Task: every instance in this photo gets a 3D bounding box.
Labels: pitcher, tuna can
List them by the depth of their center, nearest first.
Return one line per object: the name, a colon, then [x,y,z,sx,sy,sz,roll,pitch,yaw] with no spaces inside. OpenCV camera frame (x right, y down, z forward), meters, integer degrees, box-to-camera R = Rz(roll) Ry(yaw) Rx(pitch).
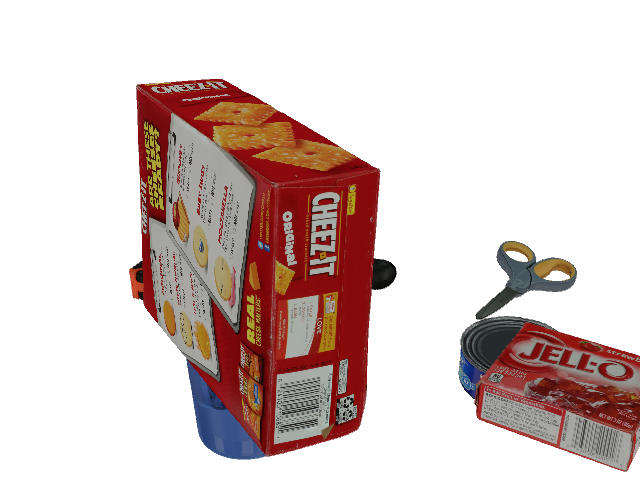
tuna can: [0.149,0.095,0.821,0.086,0.034,0.086,1,29,-1]
pitcher: [-0.085,0.109,1.103,0.149,0.243,0.145,-13,30,-22]

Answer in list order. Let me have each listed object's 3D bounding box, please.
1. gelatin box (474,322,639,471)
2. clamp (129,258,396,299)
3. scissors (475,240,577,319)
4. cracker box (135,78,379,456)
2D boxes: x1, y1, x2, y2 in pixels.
gelatin box: [0.141,0.084,0.596,0.089,0.030,0.073,17,32,27]
clamp: [-0.060,0.007,0.908,0.209,0.036,0.165,-10,32,-13]
scissors: [0.192,0.038,1.109,0.201,0.016,0.096,-11,37,-43]
cracker box: [-0.046,0.004,0.657,0.072,0.164,0.214,-9,25,-26]
